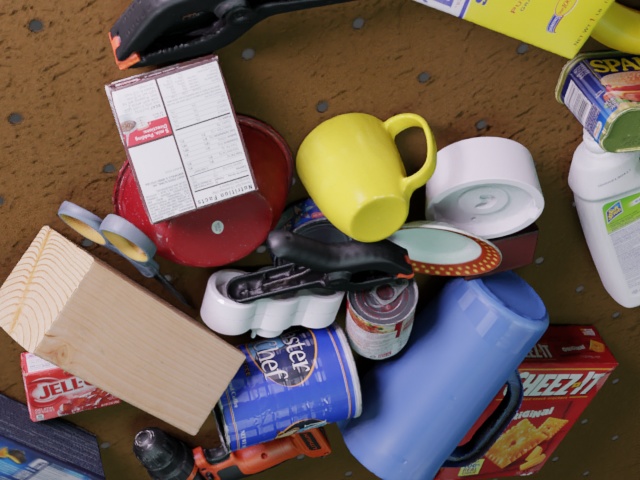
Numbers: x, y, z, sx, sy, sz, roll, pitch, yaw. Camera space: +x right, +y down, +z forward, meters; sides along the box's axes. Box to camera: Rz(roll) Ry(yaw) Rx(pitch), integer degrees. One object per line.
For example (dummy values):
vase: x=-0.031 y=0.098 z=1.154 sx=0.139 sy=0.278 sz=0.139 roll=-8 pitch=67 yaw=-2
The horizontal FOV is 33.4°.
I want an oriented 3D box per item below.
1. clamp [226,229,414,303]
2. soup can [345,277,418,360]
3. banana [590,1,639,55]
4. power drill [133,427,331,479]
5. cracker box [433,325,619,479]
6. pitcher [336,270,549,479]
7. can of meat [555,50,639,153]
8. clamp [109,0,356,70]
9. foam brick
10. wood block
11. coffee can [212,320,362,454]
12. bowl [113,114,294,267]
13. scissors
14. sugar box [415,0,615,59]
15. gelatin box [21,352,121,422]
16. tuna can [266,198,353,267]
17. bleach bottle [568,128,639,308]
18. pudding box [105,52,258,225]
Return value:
clamp: x=0.009 y=0.019 z=0.945 sx=0.171 sy=0.039 sz=0.120 roll=-7 pitch=163 yaw=-19
soup can: x=0.059 y=0.071 z=1.054 sx=0.068 sy=0.068 sz=0.102 roll=-18 pitch=155 yaw=-9
banana: x=0.293 y=-0.196 z=0.939 sx=0.197 sy=0.037 sz=0.070 roll=-8 pitch=112 yaw=-21
power drill: x=-0.093 y=0.225 z=1.167 sx=0.187 sy=0.057 sz=0.184 roll=-25 pitch=142 yaw=4
cracker box: x=0.234 y=0.200 z=1.285 sx=0.163 sy=0.072 sz=0.214 roll=3 pitch=131 yaw=-28
pitcher: x=0.141 y=0.143 z=1.142 sx=0.149 sy=0.145 sz=0.243 roll=-7 pitch=138 yaw=-55
can of meat: x=0.278 y=-0.125 z=0.964 sx=0.102 sy=0.084 sz=0.057 roll=-7 pitch=135 yaw=-19
clamp: x=-0.054 y=-0.175 z=0.766 sx=0.210 sy=0.036 sz=0.164 roll=-24 pitch=161 yaw=23
foam brick: x=0.170 y=-0.002 z=1.062 sx=0.078 sy=0.053 sz=0.051 roll=-14 pitch=137 yaw=-13
wood block: x=-0.174 y=0.084 z=0.939 sx=0.091 sy=0.090 sz=0.205 roll=-56 pitch=136 yaw=-6
coffee can: x=-0.040 y=0.147 z=1.077 sx=0.140 sy=0.103 sz=0.103 roll=-14 pitch=137 yaw=-12
bowl: x=-0.092 y=-0.028 z=0.909 sx=0.162 sy=0.055 sz=0.162 roll=-13 pitch=137 yaw=-13
scissors: x=-0.169 y=0.013 z=0.932 sx=0.016 sy=0.096 sz=0.202 roll=-63 pitch=171 yaw=-16
sugar box: x=0.147 y=-0.210 z=0.827 sx=0.176 sy=0.048 sz=0.093 roll=12 pitch=127 yaw=-27
gelatin box: x=-0.238 y=0.134 z=1.023 sx=0.089 sy=0.030 sz=0.073 roll=-10 pitch=136 yaw=-17
tuna can: x=-0.007 y=0.001 z=0.995 sx=0.086 sy=0.034 sz=0.086 roll=-13 pitch=137 yaw=-13
bleach bottle: x=0.316 y=-0.035 z=1.092 sx=0.102 sy=0.068 sz=0.250 roll=-32 pitch=135 yaw=0
pudding box: x=-0.106 y=-0.078 z=0.825 sx=0.090 sy=0.039 sz=0.113 roll=-18 pitch=108 yaw=-8
